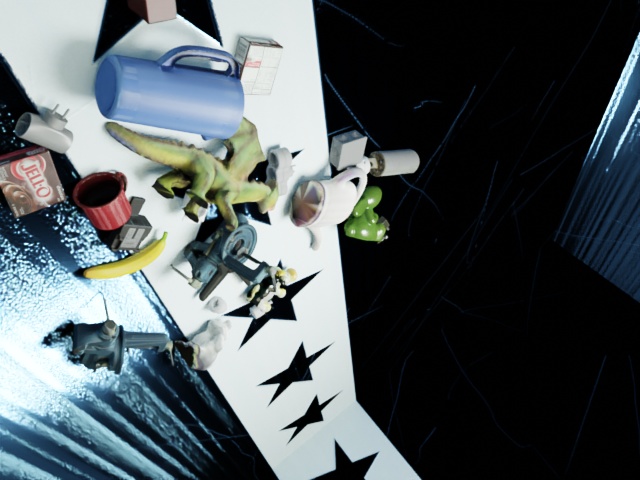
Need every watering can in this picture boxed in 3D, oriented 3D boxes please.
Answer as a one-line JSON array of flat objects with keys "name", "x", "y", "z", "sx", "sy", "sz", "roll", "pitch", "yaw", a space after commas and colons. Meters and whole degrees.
[{"name": "watering can", "x": 0.005, "y": -0.075, "z": 1.489, "sx": 0.225, "sy": 0.106, "sz": 0.341, "roll": -6, "pitch": 140, "yaw": -45}]

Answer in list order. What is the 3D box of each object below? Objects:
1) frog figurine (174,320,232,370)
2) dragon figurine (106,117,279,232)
[{"name": "frog figurine", "x": -0.325, "y": 0.306, "z": 1.518, "sx": 0.161, "sy": 0.123, "sz": 0.135, "roll": -23, "pitch": 175, "yaw": -46}, {"name": "dragon figurine", "x": -0.227, "y": -0.174, "z": 1.102, "sx": 0.403, "sy": 0.122, "sz": 0.247, "roll": 49, "pitch": 59, "yaw": -35}]
